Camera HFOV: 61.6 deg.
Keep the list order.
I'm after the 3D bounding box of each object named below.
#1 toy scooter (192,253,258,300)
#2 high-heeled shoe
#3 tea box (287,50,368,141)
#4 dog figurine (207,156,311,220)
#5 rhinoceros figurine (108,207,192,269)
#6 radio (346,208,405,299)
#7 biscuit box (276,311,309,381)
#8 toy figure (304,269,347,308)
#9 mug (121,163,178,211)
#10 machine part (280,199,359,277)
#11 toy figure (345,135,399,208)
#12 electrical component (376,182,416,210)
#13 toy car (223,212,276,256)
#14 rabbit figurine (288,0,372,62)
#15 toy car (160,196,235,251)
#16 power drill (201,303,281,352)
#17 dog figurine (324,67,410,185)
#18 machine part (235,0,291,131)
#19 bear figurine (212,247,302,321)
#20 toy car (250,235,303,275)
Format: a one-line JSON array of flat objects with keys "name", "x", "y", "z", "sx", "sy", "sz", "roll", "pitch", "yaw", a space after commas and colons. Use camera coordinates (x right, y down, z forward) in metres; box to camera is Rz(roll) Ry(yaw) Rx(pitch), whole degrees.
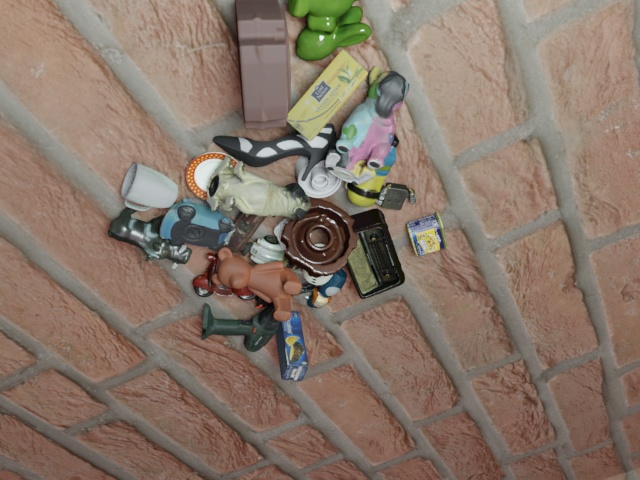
[{"name": "toy scooter", "x": -0.232, "y": 0.087, "z": 1.356, "sx": 0.184, "sy": 0.075, "sz": 0.135, "roll": 1, "pitch": 127, "yaw": -3}, {"name": "high-heeled shoe", "x": -0.092, "y": -0.220, "z": 1.146, "sx": 0.249, "sy": 0.145, "sz": 0.086, "roll": 22, "pitch": 169, "yaw": 2}, {"name": "tea box", "x": 0.013, "y": -0.277, "z": 1.047, "sx": 0.068, "sy": 0.098, "sz": 0.169, "roll": 40, "pitch": 98, "yaw": -6}, {"name": "dog figurine", "x": -0.134, "y": -0.094, "z": 1.174, "sx": 0.190, "sy": 0.173, "sz": 0.121, "roll": 17, "pitch": 96, "yaw": -37}, {"name": "rhinoceros figurine", "x": -0.386, "y": -0.004, "z": 1.236, "sx": 0.190, "sy": 0.112, "sz": 0.073, "roll": 26, "pitch": 119, "yaw": -16}, {"name": "radio", "x": 0.128, "y": 0.036, "z": 1.363, "sx": 0.131, "sy": 0.073, "sz": 0.229, "roll": -19, "pitch": 129, "yaw": 7}, {"name": "biscuit box", "x": -0.079, "y": 0.278, "z": 1.445, "sx": 0.059, "sy": 0.203, "sz": 0.062, "roll": 8, "pitch": 125, "yaw": -18}, {"name": "toy figure", "x": 0.013, "y": 0.136, "z": 1.440, "sx": 0.064, "sy": 0.058, "sz": 0.154, "roll": 35, "pitch": 121, "yaw": -5}, {"name": "mug", "x": -0.374, "y": -0.103, "z": 1.179, "sx": 0.107, "sy": 0.081, "sz": 0.109, "roll": 19, "pitch": 120, "yaw": -32}, {"name": "machine part", "x": -0.003, "y": -0.004, "z": 1.229, "sx": 0.179, "sy": 0.179, "sz": 0.056, "roll": 3, "pitch": 166, "yaw": -11}, {"name": "toy figure", "x": 0.115, "y": -0.155, "z": 1.198, "sx": 0.082, "sy": 0.089, "sz": 0.180, "roll": 20, "pitch": 126, "yaw": -13}, {"name": "electrical component", "x": 0.176, "y": -0.104, "z": 1.277, "sx": 0.102, "sy": 0.045, "sz": 0.078, "roll": 12, "pitch": 125, "yaw": -17}, {"name": "toy car", "x": -0.166, "y": -0.044, "z": 1.258, "sx": 0.089, "sy": 0.053, "sz": 0.202, "roll": 39, "pitch": 118, "yaw": -5}, {"name": "rabbit figurine", "x": 0.010, "y": -0.409, "z": 0.987, "sx": 0.159, "sy": 0.121, "sz": 0.170, "roll": -3, "pitch": 147, "yaw": -15}, {"name": "toy car", "x": -0.277, "y": -0.046, "z": 1.220, "sx": 0.161, "sy": 0.103, "sz": 0.109, "roll": 10, "pitch": 134, "yaw": -22}, {"name": "power drill", "x": -0.213, "y": 0.220, "z": 1.448, "sx": 0.207, "sy": 0.086, "sz": 0.231, "roll": 4, "pitch": 142, "yaw": -15}, {"name": "dog figurine", "x": 0.103, "y": -0.238, "z": 1.089, "sx": 0.108, "sy": 0.219, "sz": 0.191, "roll": 26, "pitch": 162, "yaw": -8}, {"name": "machine part", "x": -0.103, "y": -0.316, "z": 0.966, "sx": 0.087, "sy": 0.201, "sz": 0.201, "roll": -6, "pitch": 129, "yaw": -7}, {"name": "bear figurine", "x": -0.154, "y": 0.098, "z": 1.267, "sx": 0.196, "sy": 0.132, "sz": 0.120, "roll": 15, "pitch": 114, "yaw": -18}, {"name": "toy car", "x": -0.077, "y": 0.043, "z": 1.351, "sx": 0.202, "sy": 0.056, "sz": 0.073, "roll": 14, "pitch": 126, "yaw": -19}]
